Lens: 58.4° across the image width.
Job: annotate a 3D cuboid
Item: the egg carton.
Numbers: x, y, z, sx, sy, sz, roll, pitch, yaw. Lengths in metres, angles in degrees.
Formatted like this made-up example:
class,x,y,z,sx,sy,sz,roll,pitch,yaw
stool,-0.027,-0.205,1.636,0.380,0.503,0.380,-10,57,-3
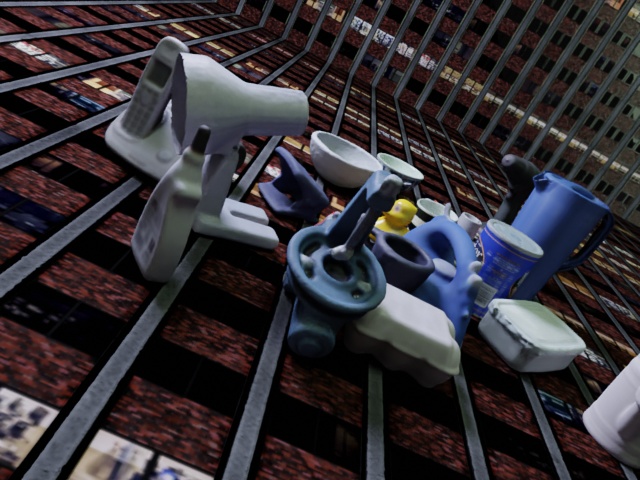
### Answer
class,x,y,z,sx,sy,sz,roll,pitch,yaw
egg carton,0.100,0.114,0.703,0.150,0.069,0.107,26,23,-7

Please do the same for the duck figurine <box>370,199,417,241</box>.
class,x,y,z,sx,sy,sz,roll,pitch,yaw
duck figurine,0.144,-0.030,1.038,0.105,0.086,0.077,25,23,-8

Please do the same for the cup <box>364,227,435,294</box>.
class,x,y,z,sx,sy,sz,roll,pitch,yaw
cup,0.091,0.043,0.809,0.117,0.095,0.092,39,24,23

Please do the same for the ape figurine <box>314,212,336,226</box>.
class,x,y,z,sx,sy,sz,roll,pitch,yaw
ape figurine,0.007,0.003,0.800,0.078,0.092,0.076,11,28,-36

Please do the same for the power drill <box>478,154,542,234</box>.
class,x,y,z,sx,sy,sz,roll,pitch,yaw
power drill,0.462,-0.098,1.392,0.230,0.208,0.075,5,32,-44

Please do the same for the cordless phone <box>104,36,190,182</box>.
class,x,y,z,sx,sy,sz,roll,pitch,yaw
cordless phone,-0.209,-0.179,0.810,0.147,0.185,0.094,33,23,10

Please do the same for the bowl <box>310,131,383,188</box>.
class,x,y,z,sx,sy,sz,roll,pitch,yaw
bowl,0.044,-0.157,1.205,0.168,0.074,0.167,24,23,-11

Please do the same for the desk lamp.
class,x,y,z,sx,sy,sz,roll,pitch,yaw
desk lamp,-0.117,-0.116,0.749,0.204,0.213,0.117,14,26,-31

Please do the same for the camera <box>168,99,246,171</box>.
class,x,y,z,sx,sy,sz,roll,pitch,yaw
camera,-0.191,-0.172,0.927,0.136,0.100,0.144,39,25,24

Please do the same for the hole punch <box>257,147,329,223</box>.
class,x,y,z,sx,sy,sz,roll,pitch,yaw
hole punch,-0.036,-0.094,0.955,0.101,0.091,0.108,11,28,-36

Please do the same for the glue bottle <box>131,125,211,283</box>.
class,x,y,z,sx,sy,sz,roll,pitch,yaw
glue bottle,-0.151,-0.043,0.606,0.037,0.173,0.078,10,29,-38

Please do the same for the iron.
class,x,y,z,sx,sy,sz,roll,pitch,yaw
iron,0.187,0.051,0.843,0.119,0.141,0.258,21,24,-18

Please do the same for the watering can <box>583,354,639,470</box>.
class,x,y,z,sx,sy,sz,roll,pitch,yaw
watering can,0.450,0.204,0.756,0.100,0.194,0.173,34,23,12

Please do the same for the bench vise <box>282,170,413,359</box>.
class,x,y,z,sx,sy,sz,roll,pitch,yaw
bench vise,0.017,-0.002,0.655,0.122,0.219,0.207,17,25,-27
